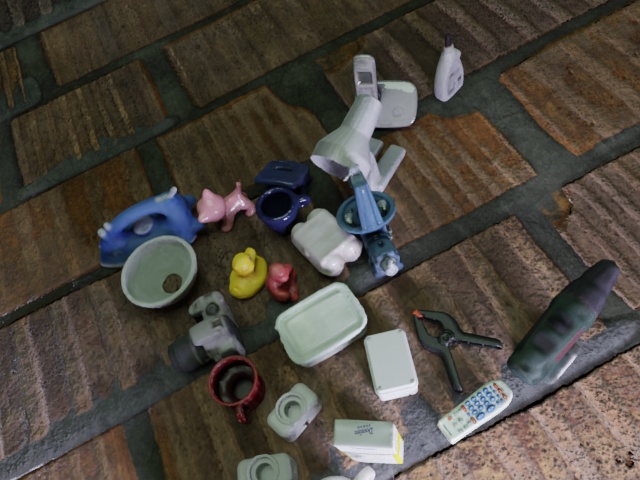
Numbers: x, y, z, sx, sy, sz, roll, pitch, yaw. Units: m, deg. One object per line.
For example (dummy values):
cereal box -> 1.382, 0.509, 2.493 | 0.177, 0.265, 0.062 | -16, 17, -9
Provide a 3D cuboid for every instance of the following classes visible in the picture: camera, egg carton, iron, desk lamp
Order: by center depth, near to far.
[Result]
camera -> -0.232, 0.188, 1.122 | 0.137, 0.101, 0.143 | -26, 58, -3
egg carton -> 0.011, 0.004, 1.193 | 0.107, 0.069, 0.150 | -41, 60, -12
desk lamp -> 0.083, -0.189, 1.204 | 0.117, 0.214, 0.203 | 22, 67, 23
iron -> -0.394, -0.029, 1.258 | 0.258, 0.142, 0.118 | -26, 58, -3

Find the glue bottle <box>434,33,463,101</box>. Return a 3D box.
glue bottle -> 0.293, -0.400, 1.304 | 0.078, 0.173, 0.037 | -44, 61, -14

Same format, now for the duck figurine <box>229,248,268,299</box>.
duck figurine -> -0.157, 0.064, 1.185 | 0.077, 0.086, 0.105 | 18, 66, 22

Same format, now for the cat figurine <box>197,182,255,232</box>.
cat figurine -> -0.216, -0.078, 1.262 | 0.128, 0.118, 0.067 | -38, 60, -11

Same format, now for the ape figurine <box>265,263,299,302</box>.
ape figurine -> -0.079, 0.078, 1.157 | 0.076, 0.092, 0.078 | 20, 67, 22

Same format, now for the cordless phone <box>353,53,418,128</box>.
cordless phone -> 0.145, -0.342, 1.296 | 0.147, 0.185, 0.094 | 1, 61, 13

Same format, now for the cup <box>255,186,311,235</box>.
cup -> -0.071, -0.058, 1.232 | 0.117, 0.095, 0.091 | -16, 58, 3

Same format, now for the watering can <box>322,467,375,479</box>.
watering can -> 0.022, 0.423, 0.875 | 0.100, 0.194, 0.173 | 13, 64, 19

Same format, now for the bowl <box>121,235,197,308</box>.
bowl -> -0.331, 0.079, 1.221 | 0.167, 0.075, 0.167 | -5, 59, 9

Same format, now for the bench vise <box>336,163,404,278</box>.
bench vise -> 0.109, -0.041, 1.109 | 0.121, 0.220, 0.207 | -36, 59, -9

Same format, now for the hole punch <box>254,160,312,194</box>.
hole punch -> -0.082, -0.140, 1.284 | 0.108, 0.091, 0.101 | 9, 63, 17

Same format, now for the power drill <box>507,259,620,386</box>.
power drill -> 0.393, 0.153, 0.941 | 0.075, 0.209, 0.230 | 38, 74, 28
